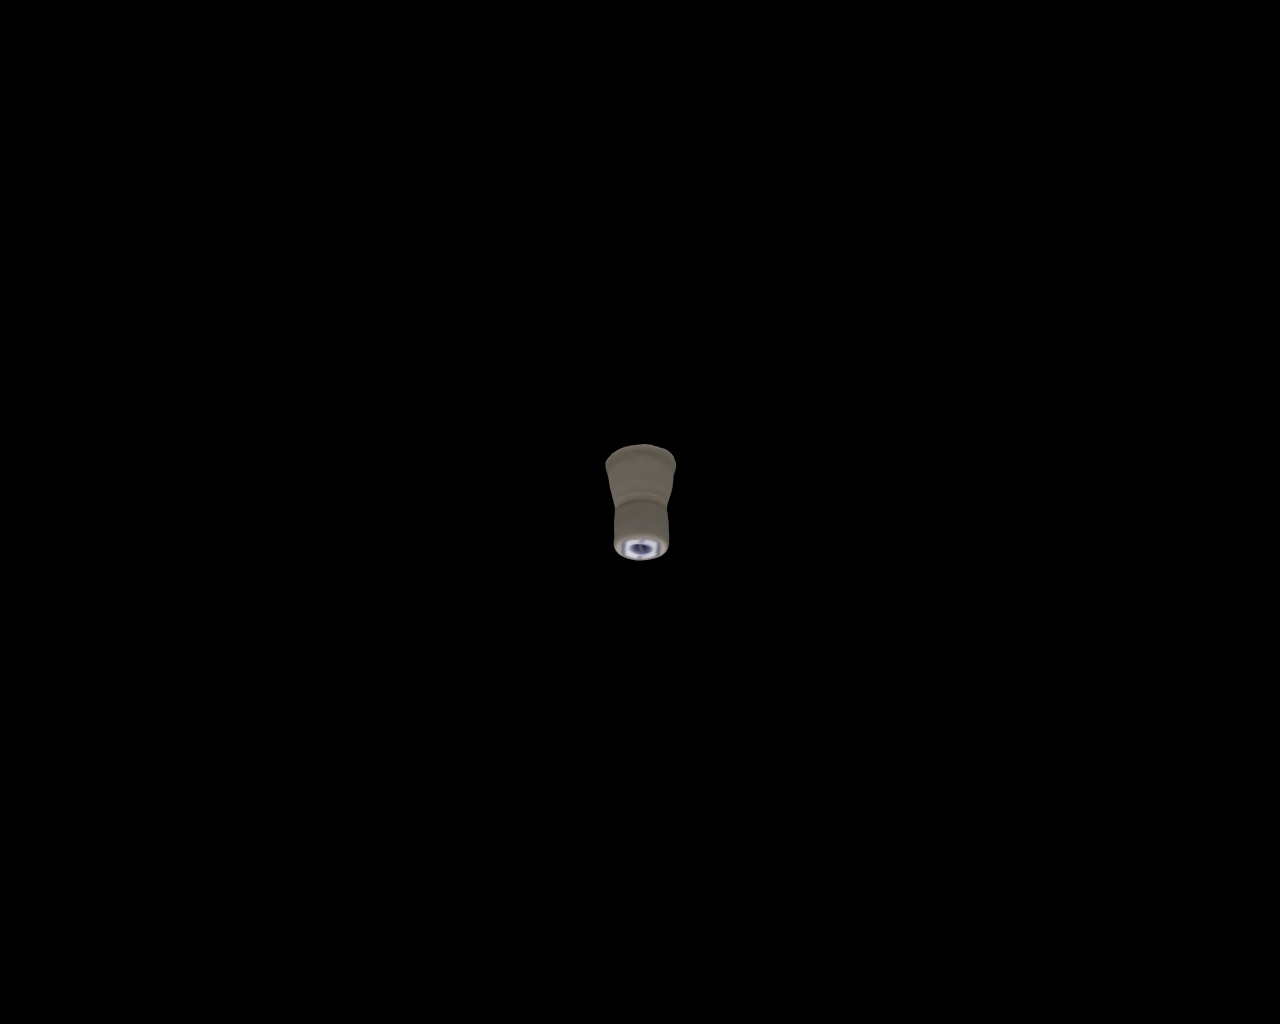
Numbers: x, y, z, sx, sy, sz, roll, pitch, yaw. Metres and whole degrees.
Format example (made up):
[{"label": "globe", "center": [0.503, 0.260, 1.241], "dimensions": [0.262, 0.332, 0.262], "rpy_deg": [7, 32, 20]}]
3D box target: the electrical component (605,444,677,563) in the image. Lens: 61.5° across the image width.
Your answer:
[{"label": "electrical component", "center": [0.001, -0.003, 0.650], "dimensions": [0.044, 0.065, 0.044], "rpy_deg": [0, -32, 0]}]
